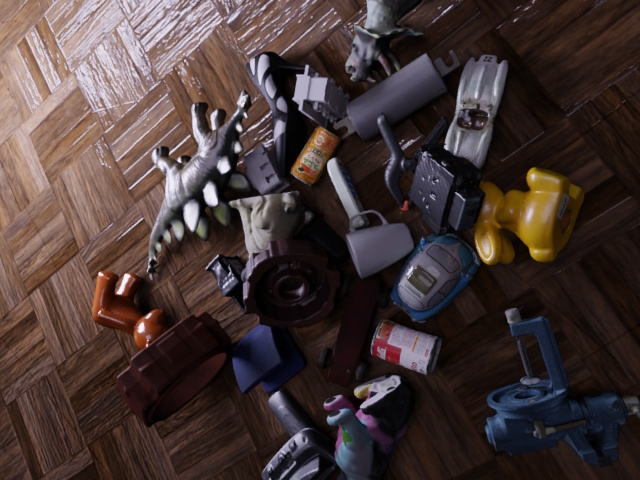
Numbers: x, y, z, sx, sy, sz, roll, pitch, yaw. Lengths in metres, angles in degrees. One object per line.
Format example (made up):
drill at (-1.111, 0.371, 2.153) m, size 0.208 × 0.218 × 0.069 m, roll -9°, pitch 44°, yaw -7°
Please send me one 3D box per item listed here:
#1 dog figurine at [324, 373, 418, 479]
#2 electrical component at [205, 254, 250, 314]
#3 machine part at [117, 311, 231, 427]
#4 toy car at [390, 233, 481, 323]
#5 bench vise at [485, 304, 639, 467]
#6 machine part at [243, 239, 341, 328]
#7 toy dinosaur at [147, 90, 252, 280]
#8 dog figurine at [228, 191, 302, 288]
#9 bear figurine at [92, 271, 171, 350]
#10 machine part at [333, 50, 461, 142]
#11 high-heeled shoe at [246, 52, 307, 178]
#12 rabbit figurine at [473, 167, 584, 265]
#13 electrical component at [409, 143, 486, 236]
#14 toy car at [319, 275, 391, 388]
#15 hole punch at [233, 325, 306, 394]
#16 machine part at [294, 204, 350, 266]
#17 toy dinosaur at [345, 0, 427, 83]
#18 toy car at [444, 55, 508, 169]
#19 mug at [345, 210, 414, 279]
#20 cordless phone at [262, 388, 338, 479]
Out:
dog figurine at (0.095, 0.357, 0.899) m, size 0.192 × 0.108 × 0.219 m, roll -20°, pitch 96°, yaw -9°
electrical component at (-0.163, 0.086, 1.051) m, size 0.048 × 0.074 × 0.119 m, roll -46°, pitch 66°, yaw 15°
machine part at (-0.264, 0.242, 0.998) m, size 0.087 × 0.201 × 0.201 m, roll 44°, pitch 148°, yaw 13°
toy car at (0.180, 0.059, 0.888) m, size 0.109 × 0.103 × 0.161 m, roll 45°, pitch 102°, yaw 21°
bench vise at (0.343, 0.213, 0.794) m, size 0.224 × 0.129 × 0.240 m, roll -17°, pitch 86°, yaw 23°
machine part at (-0.052, 0.077, 0.946) m, size 0.179 × 0.179 × 0.056 m, roll -42°, pitch 32°, yaw 16°
toy dinosaur at (-0.254, -0.105, 1.074) m, size 0.471 × 0.105 × 0.199 m, roll -46°, pitch 63°, yaw 33°
dog figurine at (-0.083, 0.012, 0.973) m, size 0.121 × 0.172 × 0.190 m, roll -10°, pitch 93°, yaw -21°
bear figurine at (-0.375, 0.156, 1.117) m, size 0.196 × 0.120 × 0.132 m, roll 19°, pitch 90°, yaw 22°
machine part at (0.134, -0.248, 0.945) m, size 0.243 × 0.079 × 0.079 m, roll -29°, pitch 75°, yaw 18°
high-heeled shoe at (-0.101, -0.248, 1.049) m, size 0.145 × 0.086 × 0.248 m, roll 8°, pitch 84°, yaw 27°
rabbit figurine at (0.304, -0.038, 0.851) m, size 0.173 × 0.122 × 0.162 m, roll 22°, pitch 105°, yaw 38°
electrical component at (0.202, -0.076, 0.855) m, size 0.134 × 0.058 × 0.114 m, roll -125°, pitch 30°, yaw -48°
toy car at (0.063, 0.159, 0.958) m, size 0.089 × 0.053 × 0.202 m, roll 15°, pitch 88°, yaw 14°
hole punch at (-0.107, 0.218, 1.009) m, size 0.142 × 0.092 × 0.116 m, roll -43°, pitch 65°, yaw 17°
machine part at (-0.002, -0.003, 1.009) m, size 0.139 × 0.039 × 0.084 m, roll 37°, pitch 92°, yaw 24°
toy dinosaur at (0.153, -0.475, 0.939) m, size 0.192 × 0.131 × 0.404 m, roll 34°, pitch 96°, yaw 10°
toy car at (0.260, -0.210, 0.897) m, size 0.074 × 0.056 × 0.201 m, roll 14°, pitch 92°, yaw 24°
mug at (0.102, 0.000, 0.934) m, size 0.107 × 0.081 × 0.109 m, roll -18°, pitch 85°, yaw -3°
cordless phone at (-0.062, 0.381, 0.993) m, size 0.146 × 0.088 × 0.184 m, roll -50°, pitch 58°, yaw 11°
